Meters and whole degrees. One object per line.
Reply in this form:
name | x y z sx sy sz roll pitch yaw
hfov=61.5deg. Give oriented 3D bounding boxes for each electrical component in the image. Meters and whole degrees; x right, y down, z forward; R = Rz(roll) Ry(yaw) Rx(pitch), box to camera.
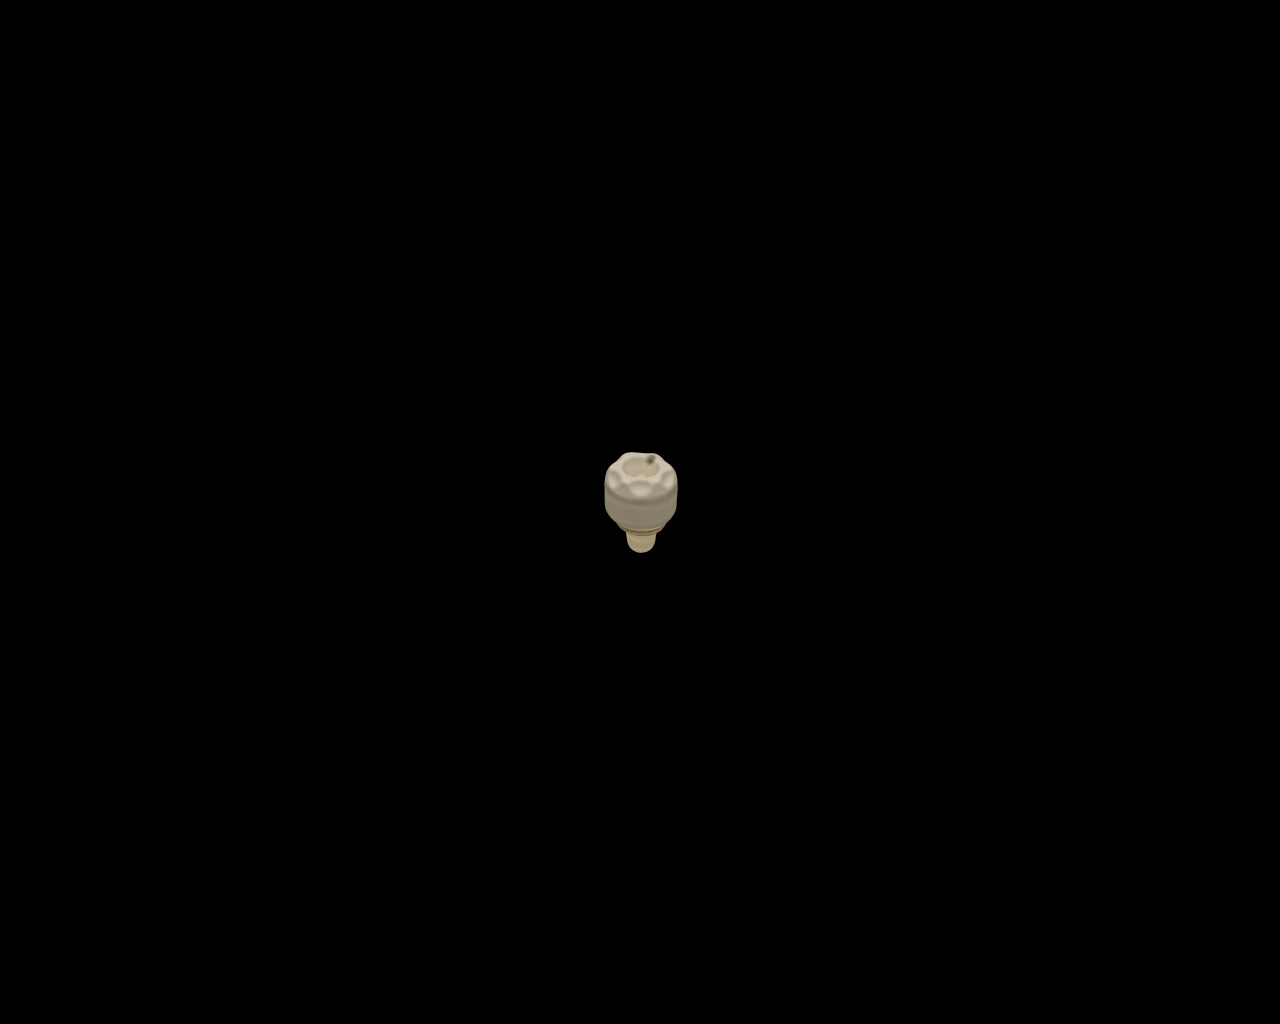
electrical component | 0.001 -0.003 0.650 0.043 0.062 0.043 0 35 0
